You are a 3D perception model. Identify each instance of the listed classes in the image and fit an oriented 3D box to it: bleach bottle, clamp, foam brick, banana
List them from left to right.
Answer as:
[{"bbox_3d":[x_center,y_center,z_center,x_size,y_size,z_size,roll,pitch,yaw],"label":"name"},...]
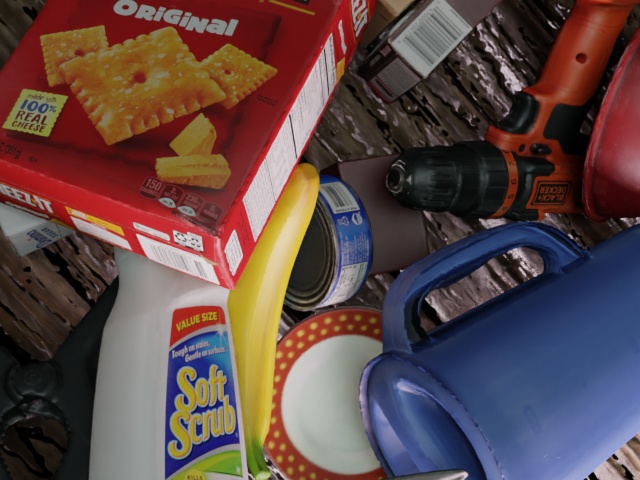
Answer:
[{"bbox_3d":[-0.181,0.085,0.636,0.164,0.036,0.210,3,58,-8],"label":"clamp"},{"bbox_3d":[-0.091,0.087,0.614,0.102,0.068,0.251,19,58,-50],"label":"bleach bottle"},{"bbox_3d":[-0.034,0.046,0.668,0.037,0.070,0.198,-1,103,-41],"label":"banana"},{"bbox_3d":[0.036,-0.016,0.716,0.053,0.051,0.078,-10,89,-14],"label":"foam brick"}]

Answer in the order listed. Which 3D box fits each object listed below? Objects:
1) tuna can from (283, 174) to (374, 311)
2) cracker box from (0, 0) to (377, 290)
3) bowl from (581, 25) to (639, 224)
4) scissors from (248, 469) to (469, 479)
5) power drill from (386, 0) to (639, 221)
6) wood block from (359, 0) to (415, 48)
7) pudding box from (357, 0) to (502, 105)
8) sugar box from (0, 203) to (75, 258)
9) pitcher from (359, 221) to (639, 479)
[{"bbox_3d":[-0.005,0.001,0.687,0.033,0.086,0.086,-10,88,-38],"label":"tuna can"},{"bbox_3d":[-0.082,-0.099,0.620,0.164,0.072,0.213,20,67,13],"label":"cracker box"},{"bbox_3d":[0.235,-0.077,0.707,0.055,0.162,0.162,24,79,29],"label":"bowl"},{"bbox_3d":[-0.007,0.176,0.630,0.202,0.016,0.096,-2,96,24],"label":"scissors"},{"bbox_3d":[0.134,-0.101,0.683,0.184,0.057,0.188,-2,118,-38],"label":"power drill"},{"bbox_3d":[0.000,-0.241,0.703,0.090,0.091,0.206,-44,95,-11],"label":"wood block"},{"bbox_3d":[0.083,-0.148,0.715,0.113,0.090,0.039,-44,94,-11],"label":"pudding box"},{"bbox_3d":[-0.131,-0.069,0.677,0.176,0.048,0.093,-26,73,-10],"label":"sugar box"},{"bbox_3d":[0.150,0.071,0.675,0.242,0.149,0.145,-28,55,-28],"label":"pitcher"}]
